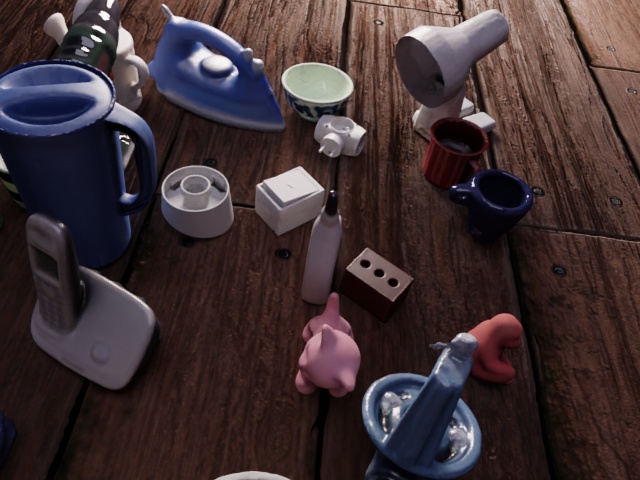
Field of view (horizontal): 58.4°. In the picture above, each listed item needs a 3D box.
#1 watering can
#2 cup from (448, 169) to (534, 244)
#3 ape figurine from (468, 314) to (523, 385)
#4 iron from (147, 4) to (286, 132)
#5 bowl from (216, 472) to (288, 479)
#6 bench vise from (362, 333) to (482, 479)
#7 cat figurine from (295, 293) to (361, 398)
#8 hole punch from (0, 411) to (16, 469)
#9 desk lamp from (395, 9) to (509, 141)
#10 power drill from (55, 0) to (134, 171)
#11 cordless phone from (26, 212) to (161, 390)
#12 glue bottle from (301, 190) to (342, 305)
[{"bbox_3d":[-0.349,-0.298,0.894,0.173,0.194,0.101,6,49,-3],"label":"watering can"},{"bbox_3d":[0.236,-0.042,0.830,0.118,0.095,0.091,4,49,-5],"label":"cup"},{"bbox_3d":[0.212,0.123,0.686,0.076,0.092,0.078,22,50,11],"label":"ape figurine"},{"bbox_3d":[-0.163,-0.285,0.947,0.258,0.141,0.119,26,51,13],"label":"iron"},{"bbox_3d":[-0.063,0.299,0.503,0.167,0.075,0.167,4,49,-5],"label":"bowl"},{"bbox_3d":[0.094,0.194,0.521,0.121,0.220,0.207,12,49,2],"label":"bench vise"},{"bbox_3d":[0.012,0.120,0.640,0.067,0.118,0.128,7,49,-2],"label":"cat figurine"},{"bbox_3d":[-0.356,0.198,0.534,0.101,0.091,0.108,10,49,0],"label":"hole punch"},{"bbox_3d":[0.216,-0.263,0.939,0.204,0.213,0.117,-25,57,-27],"label":"desk lamp"},{"bbox_3d":[-0.316,-0.200,0.805,0.075,0.208,0.229,6,49,-3],"label":"power drill"},{"bbox_3d":[-0.245,0.063,0.604,0.147,0.185,0.094,24,50,12],"label":"cordless phone"},{"bbox_3d":[0.006,0.003,0.704,0.037,0.173,0.078,11,49,2],"label":"glue bottle"}]
